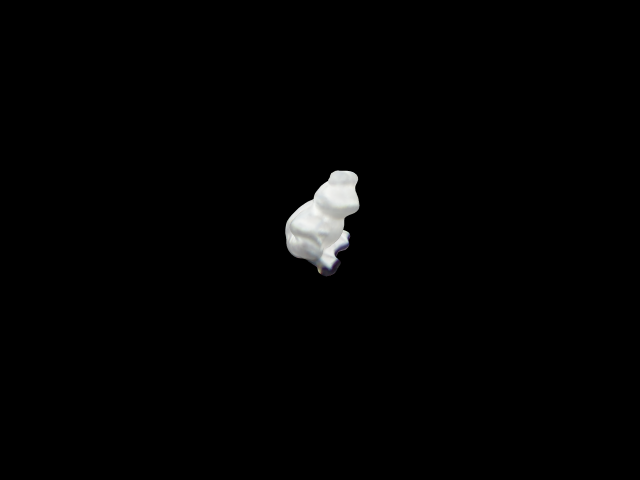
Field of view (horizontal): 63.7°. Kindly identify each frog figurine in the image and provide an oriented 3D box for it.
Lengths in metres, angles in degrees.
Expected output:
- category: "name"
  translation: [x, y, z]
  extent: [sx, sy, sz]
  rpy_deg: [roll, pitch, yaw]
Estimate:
- category: "frog figurine"
  translation: [0.003, -0.043, 0.850]
  extent: [0.124, 0.156, 0.139]
  rpy_deg: [25, 43, 30]
